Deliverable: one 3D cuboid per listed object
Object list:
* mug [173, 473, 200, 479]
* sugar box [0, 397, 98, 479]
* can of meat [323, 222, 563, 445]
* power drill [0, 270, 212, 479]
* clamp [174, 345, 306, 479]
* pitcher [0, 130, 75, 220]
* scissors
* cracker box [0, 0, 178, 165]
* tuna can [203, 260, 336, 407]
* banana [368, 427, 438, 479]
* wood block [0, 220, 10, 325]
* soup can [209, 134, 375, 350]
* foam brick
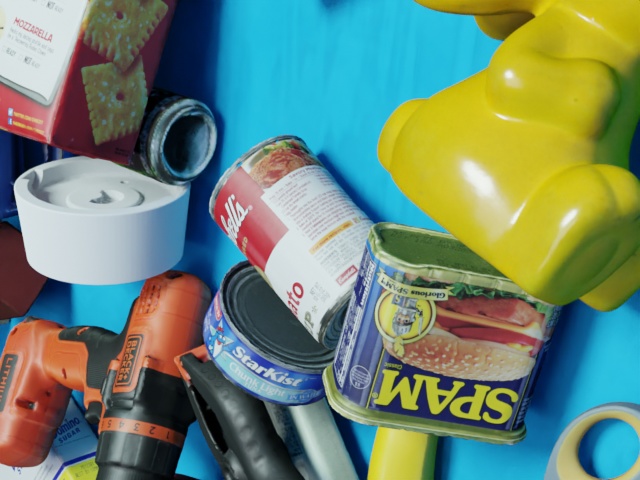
[{"bbox_3d":[-0.079,0.208,0.686,0.082,0.093,0.117,3,105,47],"label":"mug"},{"bbox_3d":[-0.179,0.209,0.805,0.176,0.048,0.093,54,129,24],"label":"sugar box"},{"bbox_3d":[0.061,0.044,0.515,0.057,0.102,0.084,-106,28,-67],"label":"can of meat"},{"bbox_3d":[-0.153,0.116,0.708,0.188,0.057,0.184,-9,60,43],"label":"power drill"},{"bbox_3d":[-0.032,0.129,0.605,0.171,0.039,0.120,60,149,14],"label":"clamp"},{"bbox_3d":[-0.266,-0.134,0.761,0.145,0.149,0.243,21,111,54],"label":"pitcher"},{"bbox_3d":[0.098,0.136,0.535,0.202,0.016,0.096,-13,84,32],"label":"scissors"},{"bbox_3d":[-0.158,-0.168,0.644,0.164,0.072,0.214,18,92,37],"label":"cracker box"},{"bbox_3d":[-0.021,0.051,0.598,0.086,0.085,0.034,47,128,24],"label":"tuna can"},{"bbox_3d":[0.060,0.173,0.589,0.070,0.037,0.198,-17,89,24],"label":"banana"},{"bbox_3d":[-0.352,0.036,0.811,0.091,0.205,0.090,9,105,40],"label":"wood block"},{"bbox_3d":[-0.004,0.001,0.581,0.102,0.068,0.069,48,127,24],"label":"soup can"},{"bbox_3d":[-0.242,0.025,0.795,0.053,0.051,0.078,41,150,-25],"label":"foam brick"}]
